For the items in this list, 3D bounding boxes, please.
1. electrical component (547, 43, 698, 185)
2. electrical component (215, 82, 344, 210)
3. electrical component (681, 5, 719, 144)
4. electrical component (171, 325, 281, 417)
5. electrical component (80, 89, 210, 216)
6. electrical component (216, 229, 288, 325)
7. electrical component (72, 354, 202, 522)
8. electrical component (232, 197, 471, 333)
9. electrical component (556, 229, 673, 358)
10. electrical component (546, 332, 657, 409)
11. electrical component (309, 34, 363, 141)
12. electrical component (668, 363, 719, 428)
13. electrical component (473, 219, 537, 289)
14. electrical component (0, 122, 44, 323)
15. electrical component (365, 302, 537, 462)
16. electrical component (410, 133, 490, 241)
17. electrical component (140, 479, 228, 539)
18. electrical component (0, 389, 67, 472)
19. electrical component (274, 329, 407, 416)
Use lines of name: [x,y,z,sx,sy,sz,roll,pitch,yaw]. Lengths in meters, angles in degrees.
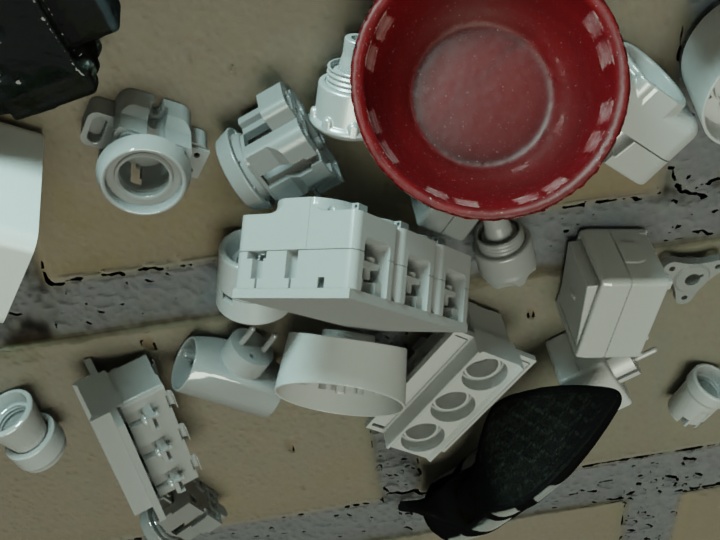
electrical component: [0.169,-0.106,0.696,0.095,0.053,0.059,26,124,-29]
electrical component: [-0.054,-0.073,0.685,0.057,0.058,0.078,-28,132,11]
electrical component: [0.257,-0.127,0.685,0.099,0.064,0.099,-5,133,-5]
electrical component: [-0.092,0.071,0.820,0.077,0.043,0.079,21,125,-27]
electrical component: [-0.134,-0.071,0.672,0.078,0.057,0.058,16,128,-23]
electrical component: [-0.074,0.003,0.754,0.055,0.055,0.047,-2,129,-8]
electrical component: [-0.172,0.128,0.843,0.063,0.078,0.121,-26,136,-16]
electrical component: [0.000,0.000,0.708,0.089,0.061,0.150,-1,169,33]
electrical component: [0.184,0.023,0.812,0.061,0.061,0.096,0,132,-10]
electrical component: [0.203,0.075,0.875,0.077,0.047,0.065,-28,131,16]
electrical component: [-0.005,-0.114,0.666,0.048,0.048,0.062,2,122,-12]
electrical component: [0.293,0.110,0.929,0.040,0.040,0.046,10,136,-19]
electrical component: [0.102,-0.020,0.771,0.043,0.043,0.062,-17,132,6]
electrical component: [-0.232,-0.034,0.651,0.057,0.113,0.078,15,128,-26]
electrical component: [0.068,0.086,0.850,0.079,0.063,0.121,22,125,-27]
electrical component: [0.055,-0.073,0.711,0.076,0.047,0.083,18,127,-25]
electrical component: [-0.158,0.213,0.939,0.055,0.048,0.066,-36,129,12]
electrical component: [-0.262,0.126,0.840,0.045,0.045,0.055,-20,133,8]
electrical component: [-0.013,0.078,0.803,0.099,0.064,0.099,8,175,1]
